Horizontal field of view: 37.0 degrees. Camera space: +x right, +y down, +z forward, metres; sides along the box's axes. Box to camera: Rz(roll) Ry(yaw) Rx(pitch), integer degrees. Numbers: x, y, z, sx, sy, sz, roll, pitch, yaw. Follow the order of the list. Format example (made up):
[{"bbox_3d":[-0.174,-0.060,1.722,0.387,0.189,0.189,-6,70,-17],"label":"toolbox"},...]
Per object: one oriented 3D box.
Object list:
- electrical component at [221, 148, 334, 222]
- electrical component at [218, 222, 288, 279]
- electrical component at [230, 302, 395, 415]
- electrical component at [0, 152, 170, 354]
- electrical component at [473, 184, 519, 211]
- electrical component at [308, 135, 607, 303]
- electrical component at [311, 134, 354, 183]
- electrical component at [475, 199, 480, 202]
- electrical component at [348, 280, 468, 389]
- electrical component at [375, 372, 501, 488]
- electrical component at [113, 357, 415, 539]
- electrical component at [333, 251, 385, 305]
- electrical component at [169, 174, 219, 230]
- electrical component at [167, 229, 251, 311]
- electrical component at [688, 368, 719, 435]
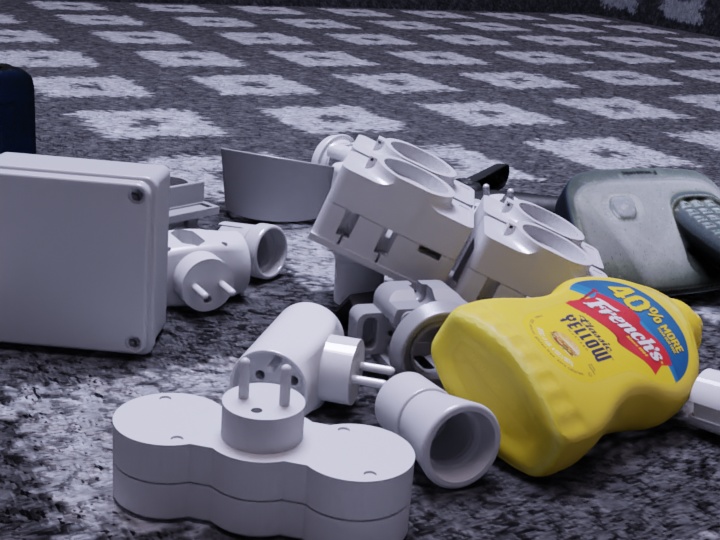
[{"bbox_3d":[-0.073,-0.079,0.939,0.099,0.064,0.099,4,19,-1],"label":"electrical component"},{"bbox_3d":[-0.083,-0.016,0.792,0.046,0.040,0.040,10,19,32],"label":"electrical component"},{"bbox_3d":[-0.021,0.053,0.592,0.079,0.044,0.077,9,19,12],"label":"electrical component"},{"bbox_3d":[-0.173,-0.011,0.647,0.109,0.108,0.056,5,16,1],"label":"electrical component"},{"bbox_3d":[0.104,-0.031,0.802,0.066,0.076,0.047,13,43,23],"label":"electrical component"},{"bbox_3d":[0.069,-0.021,0.712,0.186,0.060,0.105,26,19,-2],"label":"electrical component"},{"bbox_3d":[-0.008,-0.095,1.015,0.057,0.058,0.078,24,27,38],"label":"electrical component"},{"bbox_3d":[0.091,-0.042,0.906,0.078,0.040,0.040,-10,23,-37],"label":"electrical component"},{"bbox_3d":[0.039,0.040,0.628,0.078,0.058,0.057,-2,17,-17],"label":"electrical component"},{"bbox_3d":[0.035,0.077,0.544,0.044,0.044,0.065,-5,16,-25],"label":"electrical component"},{"bbox_3d":[-0.044,0.074,0.479,0.138,0.073,0.052,8,19,11],"label":"electrical component"},{"bbox_3d":[0.000,0.000,0.751,0.040,0.046,0.040,4,19,-1],"label":"electrical component"},{"bbox_3d":[-0.173,-0.030,0.772,0.079,0.063,0.121,19,24,37],"label":"electrical component"},{"bbox_3d":[-0.109,0.004,0.719,0.077,0.043,0.079,-7,22,-30],"label":"electrical component"},{"bbox_3d":[0.209,0.076,0.589,0.040,0.040,0.046,-14,21,-43],"label":"electrical component"}]
